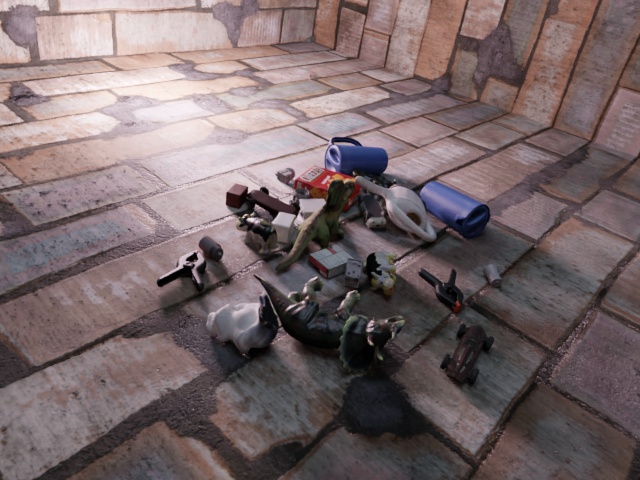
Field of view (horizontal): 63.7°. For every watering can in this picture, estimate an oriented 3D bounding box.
[{"bbox_3d":[0.260,-0.127,1.729,0.346,0.102,0.228,40,23,-9],"label":"watering can"}]

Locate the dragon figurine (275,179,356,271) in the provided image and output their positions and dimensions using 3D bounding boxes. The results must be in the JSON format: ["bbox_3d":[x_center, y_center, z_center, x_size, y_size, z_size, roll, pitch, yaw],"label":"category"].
[{"bbox_3d":[0.005,-0.078,1.542,0.123,0.237,0.417,25,32,15],"label":"dragon figurine"}]

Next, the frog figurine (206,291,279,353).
[{"bbox_3d":[-0.181,0.202,1.196,0.159,0.120,0.141,-25,41,10],"label":"frog figurine"}]
